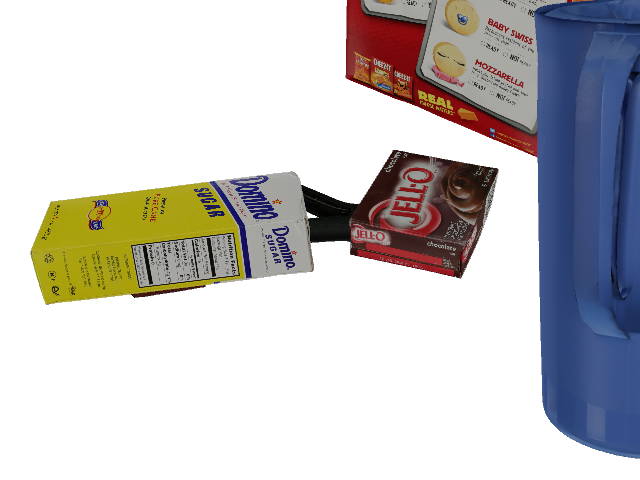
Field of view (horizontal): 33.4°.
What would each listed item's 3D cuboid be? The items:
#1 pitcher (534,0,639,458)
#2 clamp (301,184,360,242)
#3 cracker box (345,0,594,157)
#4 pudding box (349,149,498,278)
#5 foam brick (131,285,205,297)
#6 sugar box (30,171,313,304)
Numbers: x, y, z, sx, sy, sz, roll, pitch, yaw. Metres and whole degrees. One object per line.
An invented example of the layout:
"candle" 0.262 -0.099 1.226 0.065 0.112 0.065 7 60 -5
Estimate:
"pitcher" 0.174 -0.007 0.573 0.149 0.243 0.145 -6 17 -13
"clamp" 0.037 -0.016 1.203 0.210 0.036 0.164 14 22 -5
"cracker box" 0.102 -0.180 0.699 0.164 0.214 0.072 27 50 25
"pudding box" 0.082 -0.023 0.831 0.090 0.039 0.113 13 36 16
"foam brick" -0.159 0.020 1.072 0.078 0.051 0.053 -8 21 -25
"sugar box" -0.096 -0.004 0.714 0.176 0.048 0.093 -10 24 -1
